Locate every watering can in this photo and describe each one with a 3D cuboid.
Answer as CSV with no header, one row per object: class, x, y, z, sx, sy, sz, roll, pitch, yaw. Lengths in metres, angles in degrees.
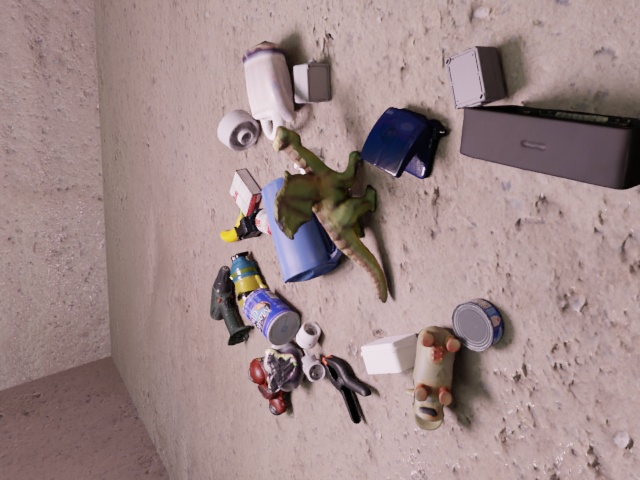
watering can,-0.108,-0.346,1.183,0.348,0.104,0.223,-162,62,-74

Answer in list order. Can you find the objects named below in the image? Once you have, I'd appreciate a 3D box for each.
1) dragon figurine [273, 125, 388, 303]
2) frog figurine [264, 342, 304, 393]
dragon figurine,0.003,-0.052,1.037,0.120,0.244,0.414,-32,72,48
frog figurine,-0.098,0.346,1.438,0.138,0.123,0.158,62,180,7
